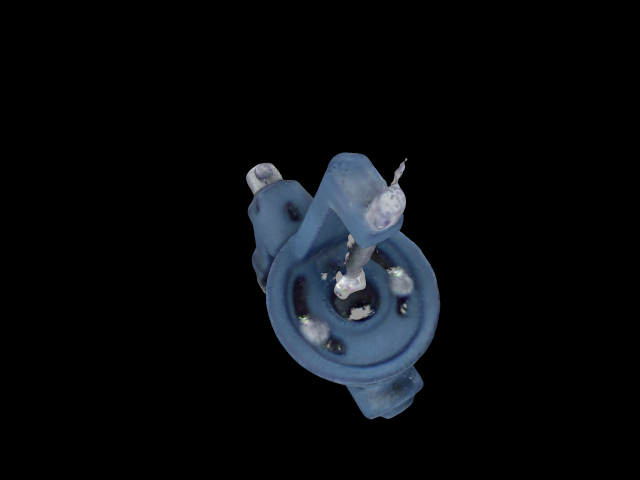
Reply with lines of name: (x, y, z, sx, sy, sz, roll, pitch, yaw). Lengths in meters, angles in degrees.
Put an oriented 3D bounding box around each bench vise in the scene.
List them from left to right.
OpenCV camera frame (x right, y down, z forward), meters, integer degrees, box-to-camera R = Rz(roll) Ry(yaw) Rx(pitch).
bench vise: (-0.004, 0.009, 0.395, 0.207, 0.220, 0.122, 34, 61, 23)
